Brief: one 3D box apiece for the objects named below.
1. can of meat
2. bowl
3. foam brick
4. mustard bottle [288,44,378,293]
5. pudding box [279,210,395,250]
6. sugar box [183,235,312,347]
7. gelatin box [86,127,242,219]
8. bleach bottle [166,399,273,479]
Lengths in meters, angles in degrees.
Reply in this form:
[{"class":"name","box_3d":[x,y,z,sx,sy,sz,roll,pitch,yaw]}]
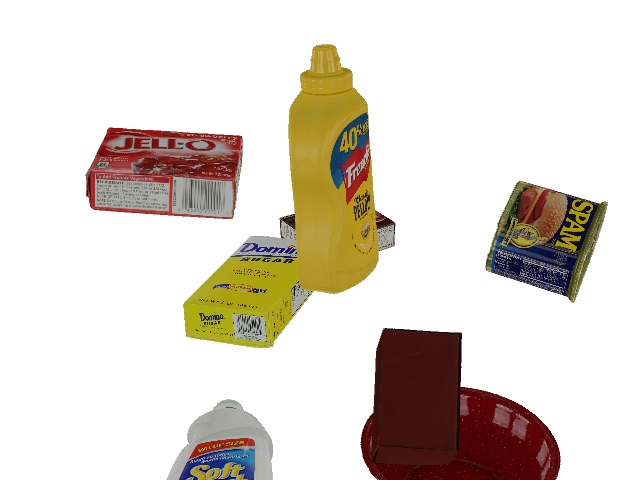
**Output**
[{"class":"can of meat","box_3d":[0.206,-0.002,0.972,0.084,0.057,0.102,18,47,17]},{"class":"bowl","box_3d":[0.113,0.189,0.880,0.162,0.055,0.162,0,29,0]},{"class":"foam brick","box_3d":[0.061,0.100,0.680,0.051,0.078,0.053,5,-21,0]},{"class":"mustard bottle","box_3d":[0.010,-0.061,0.857,0.058,0.192,0.096,6,24,26]},{"class":"pudding box","box_3d":[0.021,-0.010,1.290,0.113,0.039,0.090,-19,31,-27]},{"class":"sugar box","box_3d":[-0.063,0.048,1.109,0.093,0.048,0.176,6,27,17]},{"class":"gelatin box","box_3d":[-0.095,-0.044,0.663,0.089,0.030,0.073,4,26,-2]},{"class":"bleach bottle","box_3d":[-0.090,0.210,0.873,0.102,0.068,0.251,-1,24,-1]}]
